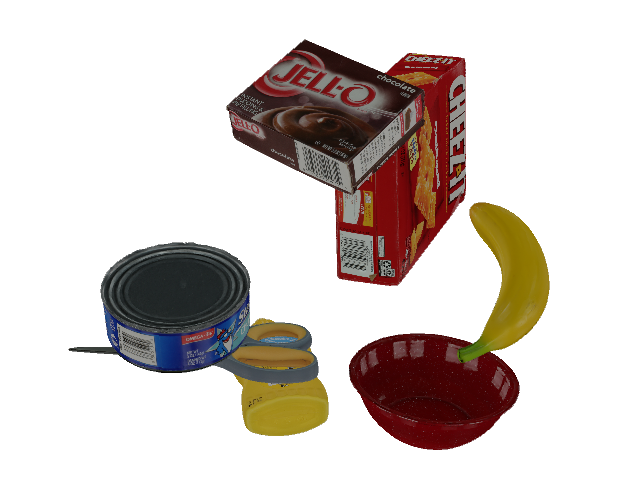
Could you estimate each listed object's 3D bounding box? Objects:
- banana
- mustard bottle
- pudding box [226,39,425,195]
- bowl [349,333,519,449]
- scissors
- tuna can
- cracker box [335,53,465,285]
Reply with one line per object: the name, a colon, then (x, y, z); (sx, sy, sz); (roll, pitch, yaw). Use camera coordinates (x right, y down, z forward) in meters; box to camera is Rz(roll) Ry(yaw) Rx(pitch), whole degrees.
banana: (0.152, 0.024, 0.872); (0.070, 0.037, 0.197); (2, 36, 11)
mustard bottle: (-0.055, 0.150, 1.261); (0.096, 0.058, 0.192); (-8, 30, -9)
pudding box: (0.004, -0.090, 0.761); (0.114, 0.039, 0.090); (29, 59, 27)
bowl: (0.106, 0.151, 1.021); (0.162, 0.055, 0.162); (3, 25, -1)
scissors: (-0.094, 0.085, 0.878); (0.202, 0.016, 0.096); (7, 22, 16)
tuna can: (-0.083, 0.038, 0.622); (0.086, 0.034, 0.086); (0, 34, 0)
cracker box: (0.083, -0.075, 1.044); (0.072, 0.164, 0.213); (9, 28, 23)
